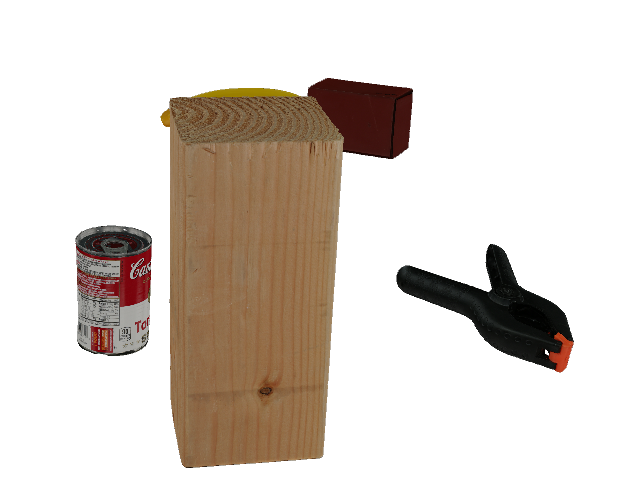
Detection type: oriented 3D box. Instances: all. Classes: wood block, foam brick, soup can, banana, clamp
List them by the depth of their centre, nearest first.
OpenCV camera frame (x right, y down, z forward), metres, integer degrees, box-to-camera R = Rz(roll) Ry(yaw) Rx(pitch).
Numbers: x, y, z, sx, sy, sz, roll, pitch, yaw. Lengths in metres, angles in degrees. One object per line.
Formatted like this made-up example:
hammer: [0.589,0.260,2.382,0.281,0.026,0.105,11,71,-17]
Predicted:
wood block: [-0.044,0.024,0.645,0.090,0.206,0.090,-2,24,-12]
foam brick: [0.032,-0.102,0.886,0.078,0.051,0.053,11,20,19]
clamp: [0.164,0.054,0.942,0.120,0.039,0.172,-25,44,-33]
soup can: [-0.189,0.046,0.972,0.068,0.102,0.068,4,21,-2]
banana: [-0.084,-0.149,1.228,0.198,0.037,0.069,8,42,16]
